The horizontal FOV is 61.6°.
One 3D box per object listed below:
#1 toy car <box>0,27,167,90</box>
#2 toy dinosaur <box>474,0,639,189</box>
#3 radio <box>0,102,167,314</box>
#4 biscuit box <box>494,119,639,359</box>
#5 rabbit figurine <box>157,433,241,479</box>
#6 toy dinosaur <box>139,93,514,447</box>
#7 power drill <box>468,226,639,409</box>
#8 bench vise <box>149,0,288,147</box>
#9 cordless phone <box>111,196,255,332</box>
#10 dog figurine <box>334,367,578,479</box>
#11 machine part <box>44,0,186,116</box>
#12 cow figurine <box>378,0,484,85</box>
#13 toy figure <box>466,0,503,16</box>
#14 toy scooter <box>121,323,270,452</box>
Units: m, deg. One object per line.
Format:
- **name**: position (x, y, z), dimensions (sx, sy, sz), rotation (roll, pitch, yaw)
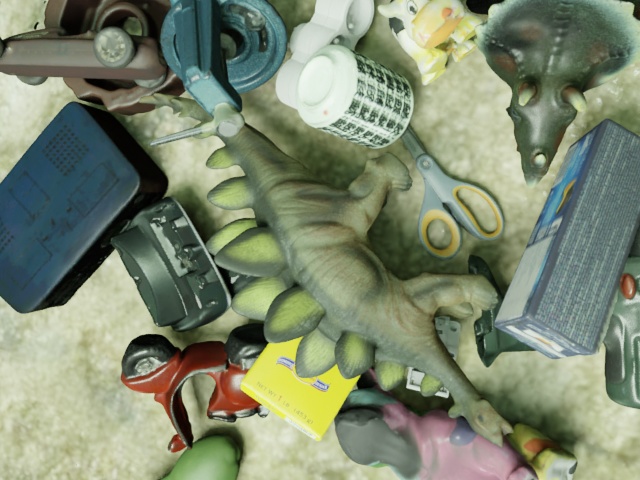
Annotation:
- **toy car**: position (-0.255, -0.188, 0.544), dimensions (0.202, 0.089, 0.053), rotation (5, 95, 9)
- **toy dinosaur**: position (0.278, -0.236, 0.455), dimensions (0.131, 0.192, 0.405), rotation (44, 99, 4)
- **radio**: position (-0.295, -0.032, 0.620), dimensions (0.131, 0.073, 0.229), rotation (44, 100, 5)
- **biscuit box**: position (0.220, -0.003, 0.452), dimensions (0.063, 0.059, 0.202), rotation (30, 71, 0)
- **rabbit figurine**: position (-0.130, 0.305, 0.596), dimensions (0.159, 0.121, 0.170), rotation (-8, 72, 17)
- **toy dinosaur**: position (-0.001, -0.002, 0.509), dimensions (0.198, 0.105, 0.472), rotation (-31, 68, -19)
- **power drill**: position (0.254, 0.046, 0.530), dimensions (0.207, 0.086, 0.232), rotation (-3, 91, 3)
- **bench vise**: position (-0.107, -0.198, 0.487), dimensions (0.129, 0.223, 0.241), rotation (-20, 56, 13)
- **cordless phone**: position (-0.117, 0.005, 0.597), dimensions (0.184, 0.088, 0.146), rotation (-29, 86, -2)
- **dog figurine**: position (0.119, 0.209, 0.545), dimensions (0.219, 0.191, 0.108), rotation (25, 101, 43)
- **machine part**: position (-0.217, -0.230, 0.609), dimensions (0.179, 0.056, 0.179), rotation (0, 92, 9)
- **cow figurine**: position (0.097, -0.209, 0.498), dimensions (0.068, 0.167, 0.098), rotation (-36, 87, 14)
- **toy figure**: position (0.212, -0.305, 0.521), dimensions (0.089, 0.082, 0.180), rotation (28, 92, -3)
- **toy scooter**: position (-0.117, 0.164, 0.581), dimensions (0.184, 0.075, 0.135), rotation (-3, 104, -12)
